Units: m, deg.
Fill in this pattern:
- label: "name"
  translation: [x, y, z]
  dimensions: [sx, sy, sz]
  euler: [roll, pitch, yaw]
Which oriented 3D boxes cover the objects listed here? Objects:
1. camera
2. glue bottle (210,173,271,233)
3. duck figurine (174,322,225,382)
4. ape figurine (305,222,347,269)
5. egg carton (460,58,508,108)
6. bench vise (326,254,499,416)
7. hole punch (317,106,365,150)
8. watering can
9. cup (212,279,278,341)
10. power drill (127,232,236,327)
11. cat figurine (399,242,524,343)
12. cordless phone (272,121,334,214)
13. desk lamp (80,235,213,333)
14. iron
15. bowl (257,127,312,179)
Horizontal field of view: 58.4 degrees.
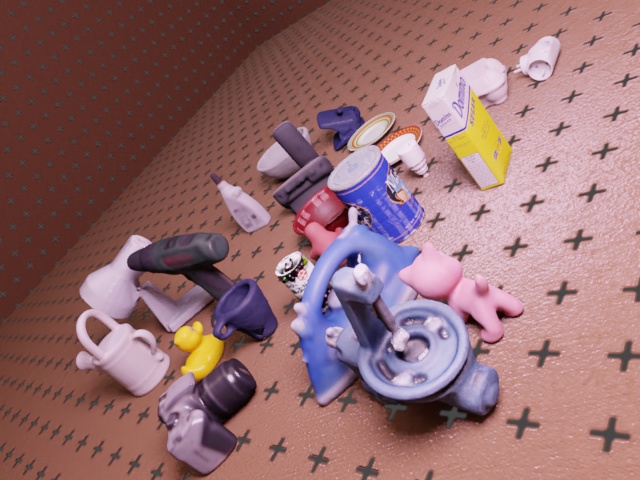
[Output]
- label: "camera"
  translation: [-0.168, 0.247, 0.862]
  dimensions: [0.137, 0.101, 0.143]
  euler: [-41, 25, 0]
- label: "glue bottle"
  translation: [-0.197, -0.094, 1.356]
  dimensions: [0.078, 0.173, 0.037]
  euler: [-21, 32, 36]
- label: "duck figurine"
  translation: [-0.231, 0.198, 1.044]
  dimensions: [0.077, 0.086, 0.104]
  euler: [-19, 33, 39]
- label: "ape figurine"
  translation: [0.009, 0.004, 1.009]
  dimensions: [0.077, 0.092, 0.076]
  euler: [-34, 27, 16]
- label: "egg carton"
  translation: [0.288, -0.284, 1.101]
  dimensions: [0.150, 0.069, 0.107]
  euler: [-25, 30, 31]
- label: "bench vise"
  translation: [0.060, 0.111, 0.619]
  dimensions: [0.206, 0.220, 0.121]
  euler: [-19, 34, 39]
- label: "hole punch"
  translation: [0.053, -0.296, 1.422]
  dimensions: [0.101, 0.091, 0.108]
  euler: [-33, 27, 17]
- label: "watering can"
  translation: [-0.405, 0.219, 1.130]
  dimensions: [0.173, 0.194, 0.100]
  euler: [-40, 26, 3]
- label: "cup"
  translation: [-0.124, 0.138, 0.980]
  dimensions: [0.091, 0.095, 0.118]
  euler: [-11, 39, 47]
- label: "power drill"
  translation: [-0.239, 0.073, 1.112]
  dimensions: [0.229, 0.209, 0.075]
  euler: [-23, 31, 34]
- label: "cat figurine"
  translation: [0.160, 0.053, 0.689]
  dimensions: [0.067, 0.118, 0.127]
  euler: [-49, 27, -16]
- label: "cordless phone"
  translation: [-0.062, -0.160, 1.258]
  dimensions: [0.147, 0.185, 0.094]
  euler: [-39, 26, 6]
- label: "desk lamp"
  translation: [-0.377, 0.103, 1.250]
  dimensions: [0.203, 0.214, 0.117]
  euler: [-40, 26, 3]
- label: "iron"
  translation: [0.030, 0.083, 0.797]
  dimensions: [0.118, 0.142, 0.259]
  euler: [-5, 44, 51]
- label: "bowl"
  translation: [-0.080, -0.214, 1.497]
  dimensions: [0.167, 0.075, 0.167]
  euler: [-32, 27, 19]
